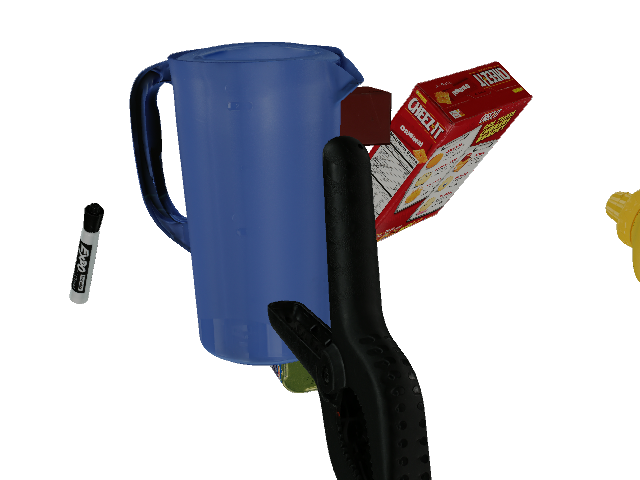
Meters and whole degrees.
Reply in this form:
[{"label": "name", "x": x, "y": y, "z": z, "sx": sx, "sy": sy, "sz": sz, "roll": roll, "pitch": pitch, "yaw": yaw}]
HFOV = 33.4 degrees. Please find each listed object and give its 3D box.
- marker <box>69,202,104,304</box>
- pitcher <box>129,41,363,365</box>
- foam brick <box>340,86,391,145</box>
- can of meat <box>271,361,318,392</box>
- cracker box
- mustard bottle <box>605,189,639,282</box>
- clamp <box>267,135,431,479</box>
[{"label": "marker", "x": -0.230, "y": 0.013, "z": 1.053, "sx": 0.020, "sy": 0.121, "sz": 0.020, "roll": 12, "pitch": 36, "yaw": -9}, {"label": "pitcher", "x": -0.057, "y": -0.032, "z": 0.836, "sx": 0.144, "sy": 0.243, "sz": 0.149, "roll": -9, "pitch": 17, "yaw": -27}, {"label": "foam brick", "x": 0.023, "y": -0.118, "z": 1.021, "sx": 0.078, "sy": 0.051, "sz": 0.053, "roll": -5, "pitch": 16, "yaw": -21}, {"label": "can of meat", "x": -0.003, "y": 0.092, "z": 0.981, "sx": 0.102, "sy": 0.057, "sz": 0.084, "roll": -11, "pitch": 27, "yaw": -19}, {"label": "cracker box", "x": 0.122, "y": -0.099, "z": 1.227, "sx": 0.163, "sy": 0.072, "sz": 0.214, "roll": -23, "pitch": -24, "yaw": -45}, {"label": "mustard bottle", "x": 0.249, "y": 0.014, "z": 0.643, "sx": 0.096, "sy": 0.058, "sz": 0.192, "roll": -23, "pitch": 35, "yaw": -25}, {"label": "clamp", "x": 0.019, "y": 0.060, "z": 0.566, "sx": 0.036, "sy": 0.165, "sz": 0.210, "roll": -4, "pitch": 46, "yaw": -19}]
